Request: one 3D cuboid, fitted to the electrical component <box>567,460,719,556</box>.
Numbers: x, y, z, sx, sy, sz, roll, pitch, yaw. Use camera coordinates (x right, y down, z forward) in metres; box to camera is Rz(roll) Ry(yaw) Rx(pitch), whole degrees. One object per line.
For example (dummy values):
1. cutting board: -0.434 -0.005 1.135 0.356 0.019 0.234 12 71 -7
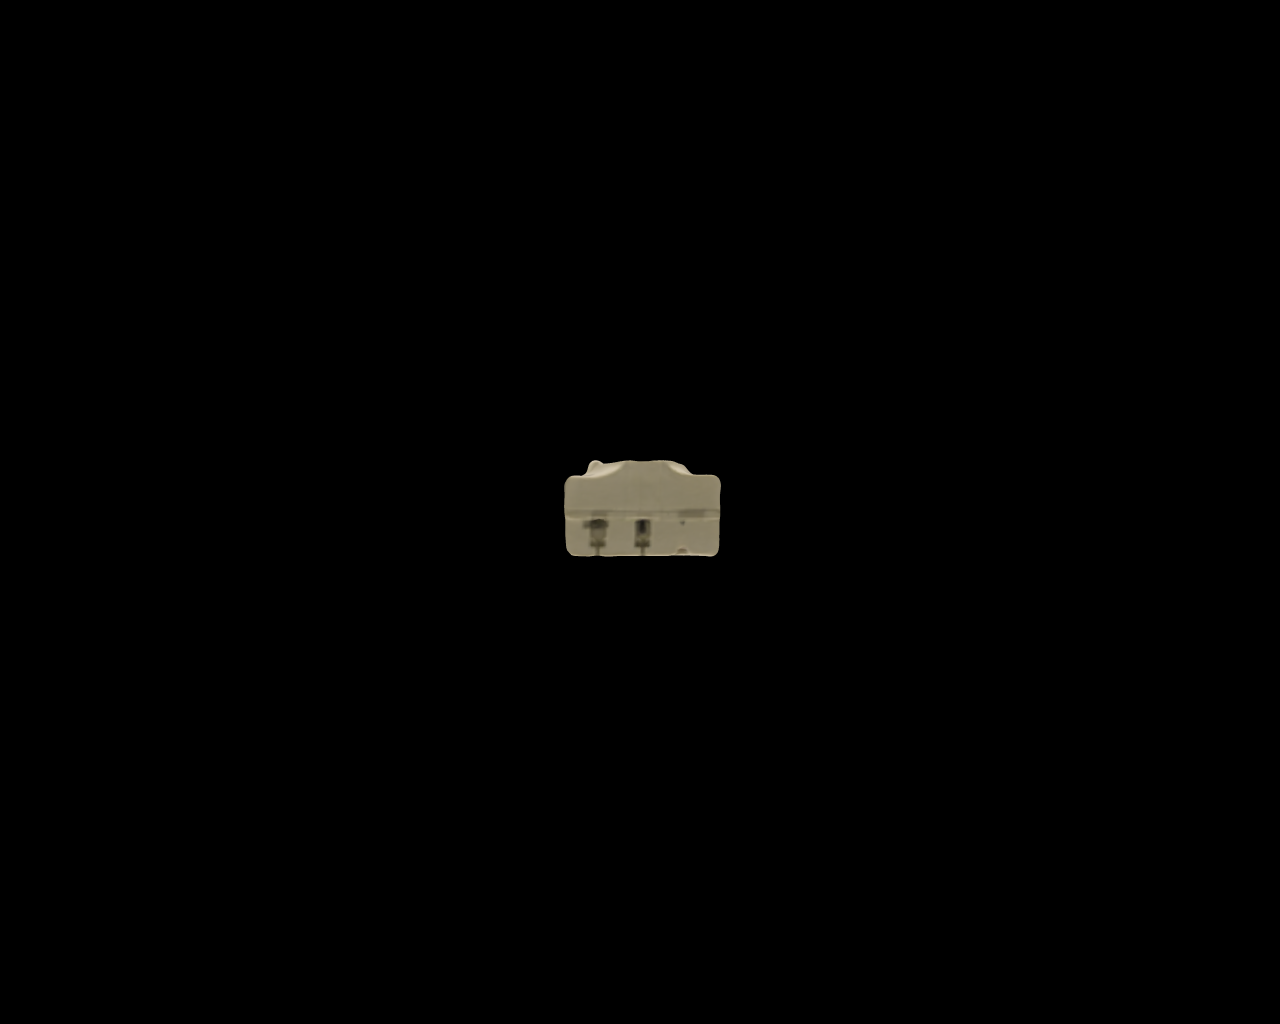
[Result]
1. electrical component: 0.001 -0.003 0.650 0.089 0.055 0.050 0 0 -4
